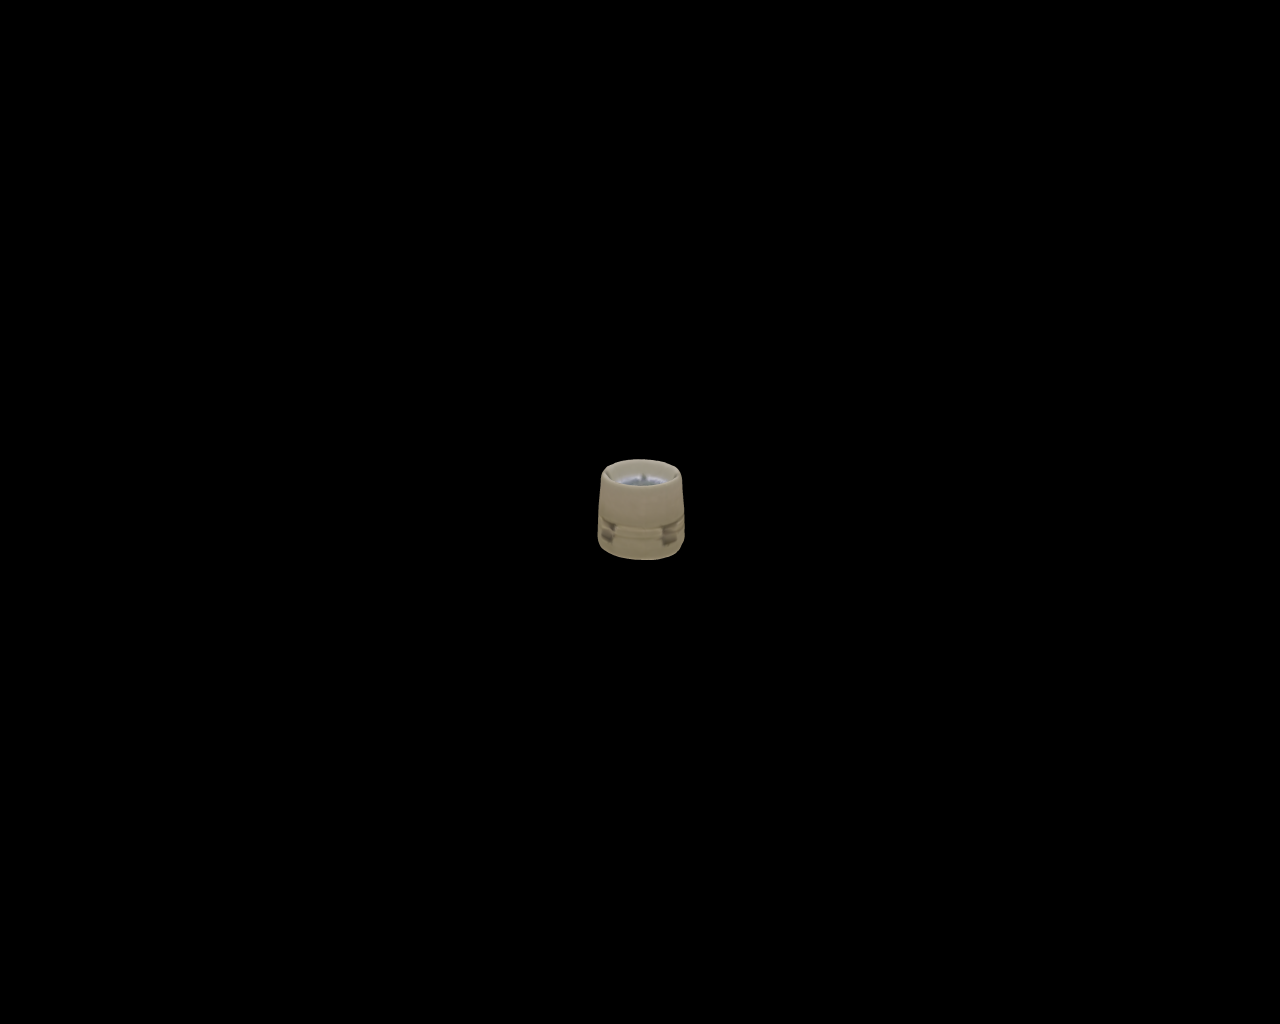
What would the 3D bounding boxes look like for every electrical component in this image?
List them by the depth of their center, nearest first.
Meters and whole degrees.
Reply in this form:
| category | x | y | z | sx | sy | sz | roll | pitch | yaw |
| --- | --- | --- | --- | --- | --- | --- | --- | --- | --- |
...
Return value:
| category | x | y | z | sx | sy | sz | roll | pitch | yaw |
| --- | --- | --- | --- | --- | --- | --- | --- | --- | --- |
| electrical component | 0.001 | -0.003 | 0.650 | 0.055 | 0.047 | 0.055 | 0 | 23 | 0 |
